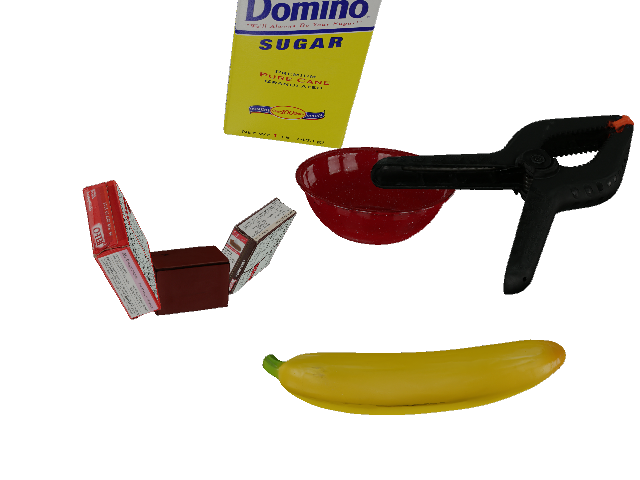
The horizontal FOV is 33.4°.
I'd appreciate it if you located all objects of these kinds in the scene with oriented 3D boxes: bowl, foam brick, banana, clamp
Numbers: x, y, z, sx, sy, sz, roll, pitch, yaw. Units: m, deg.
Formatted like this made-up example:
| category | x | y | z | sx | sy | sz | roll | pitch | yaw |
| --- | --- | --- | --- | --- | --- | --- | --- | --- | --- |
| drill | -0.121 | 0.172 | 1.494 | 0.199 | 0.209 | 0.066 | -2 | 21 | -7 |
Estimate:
| category | x | y | z | sx | sy | sz | roll | pitch | yaw |
| --- | --- | --- | --- | --- | --- | --- | --- | --- | --- |
| bowl | 0.054 | -0.040 | 1.082 | 0.162 | 0.055 | 0.162 | 3 | 27 | -2 |
| foam brick | -0.137 | 0.040 | 1.101 | 0.078 | 0.051 | 0.053 | -6 | 20 | -19 |
| banana | 0.060 | 0.082 | 0.671 | 0.198 | 0.037 | 0.069 | -1 | 25 | 2 |
| clamp | 0.166 | -0.041 | 0.811 | 0.209 | 0.036 | 0.165 | -20 | 46 | -20 |

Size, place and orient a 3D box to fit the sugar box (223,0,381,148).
| category | x | y | z | sx | sy | sz | roll | pitch | yaw |
| --- | --- | --- | --- | --- | --- | --- | --- | --- | --- |
| sugar box | -0.015 | -0.135 | 0.737 | 0.093 | 0.048 | 0.176 | 6 | -29 | -5 |

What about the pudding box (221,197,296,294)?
| category | x | y | z | sx | sy | sz | roll | pitch | yaw |
| --- | --- | --- | --- | --- | --- | --- | --- | --- | --- |
| pudding box | -0.083 | 0.006 | 1.309 | 0.039 | 0.090 | 0.113 | 33 | 30 | 8 |

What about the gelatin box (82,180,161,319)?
| category | x | y | z | sx | sy | sz | roll | pitch | yaw |
| --- | --- | --- | --- | --- | --- | --- | --- | --- | --- |
| gelatin box | -0.158 | 0.008 | 0.846 | 0.030 | 0.073 | 0.089 | -19 | -39 | -1 |
